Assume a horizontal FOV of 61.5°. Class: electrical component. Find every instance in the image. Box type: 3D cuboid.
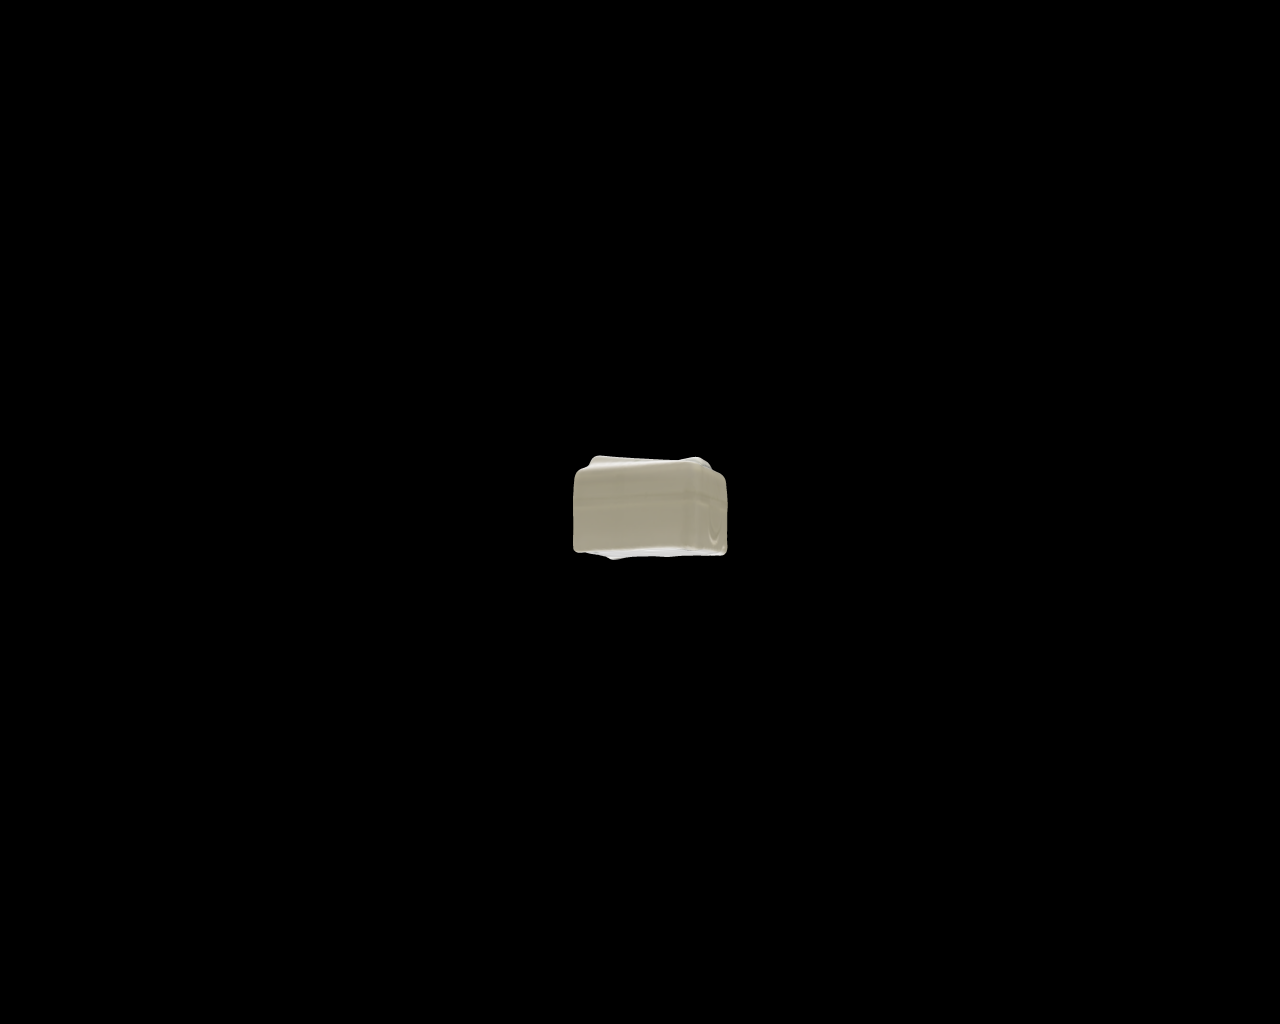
[{"bbox_3d":[0.001,-0.003,0.650,0.096,0.061,0.062,-3,-7,22],"label":"electrical component"}]
